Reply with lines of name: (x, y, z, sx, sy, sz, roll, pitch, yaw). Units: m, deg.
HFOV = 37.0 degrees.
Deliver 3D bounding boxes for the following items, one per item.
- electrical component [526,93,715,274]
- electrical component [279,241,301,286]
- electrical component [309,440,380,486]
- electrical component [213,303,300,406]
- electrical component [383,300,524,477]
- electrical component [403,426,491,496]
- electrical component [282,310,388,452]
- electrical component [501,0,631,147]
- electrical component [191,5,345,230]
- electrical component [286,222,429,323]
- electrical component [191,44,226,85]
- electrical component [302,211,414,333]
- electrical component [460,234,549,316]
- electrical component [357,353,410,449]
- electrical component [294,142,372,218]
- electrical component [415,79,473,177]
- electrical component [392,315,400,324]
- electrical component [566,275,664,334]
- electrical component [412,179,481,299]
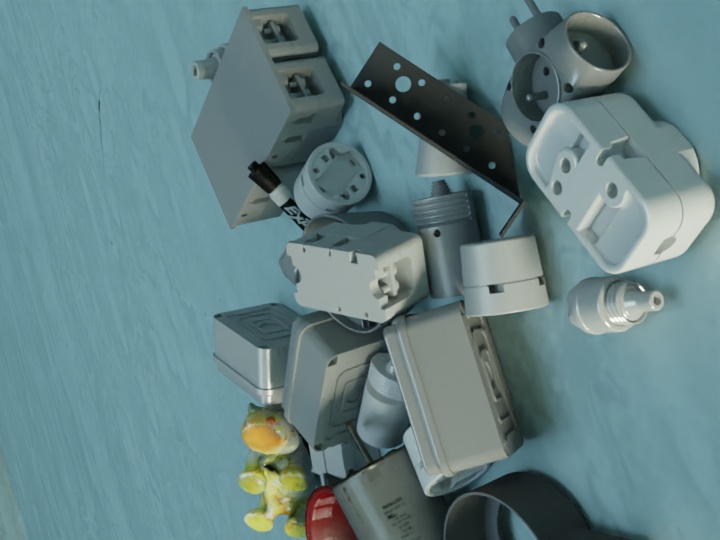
electrical component: (0.145, -0.050, 0.593, 0.095, 0.059, 0.053, 58, 146, 29)
electrical component: (-0.040, 0.001, 0.951, 0.062, 0.043, 0.043, 42, 136, 43)
electrical component: (-0.015, 0.162, 0.977, 0.064, 0.042, 0.081, 6, 108, 57)
electrical component: (-0.085, 0.079, 1.026, 0.113, 0.078, 0.057, 26, 121, 54)
electrical component: (0.066, 0.081, 0.751, 0.057, 0.078, 0.113, -19, 84, 17)
electrical component: (0.065, 0.138, 0.819, 0.047, 0.055, 0.055, 63, 148, 28)
electrical component: (-0.018, 0.089, 0.916, 0.057, 0.078, 0.113, 45, 138, 39)
electrical component: (0.111, -0.125, 0.634, 0.079, 0.044, 0.077, 64, 148, 19)
electrical component: (-0.082, -0.132, 0.949, 0.105, 0.060, 0.186, 65, 149, 19)
electrical component: (0.001, -0.001, 0.766, 0.089, 0.056, 0.050, 10, 117, 43)
electrical component: (-0.125, -0.188, 0.996, 0.043, 0.062, 0.043, 32, 129, 51)
electrical component: (0.000, 0.000, 0.852, 0.099, 0.064, 0.099, 14, 111, 43)
electrical component: (0.094, 0.003, 0.711, 0.055, 0.055, 0.047, -5, 94, 60)
electrical component: (0.024, 0.103, 0.882, 0.043, 0.043, 0.081, 48, 140, 40)
electrical component: (-0.024, -0.070, 0.883, 0.047, 0.055, 0.055, -42, 66, 61)
electrical component: (0.058, -0.098, 0.742, 0.044, 0.044, 0.065, 8, 105, 59)
electrical component: (0.048, 0.058, 0.824, 0.061, 0.035, 0.035, 44, 139, 28)
electrical component: (0.153, 0.020, 0.636, 0.061, 0.035, 0.035, -10, 94, 58)
electrical component: (0.063, -0.024, 0.761, 0.043, 0.043, 0.081, -4, 99, 60)
